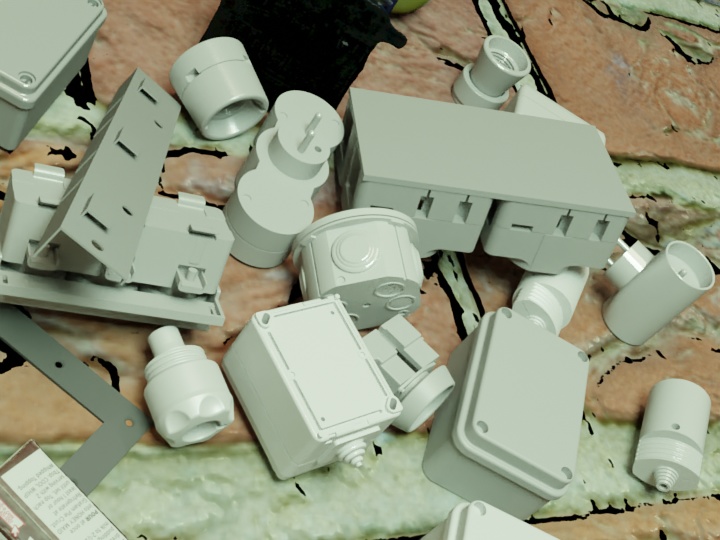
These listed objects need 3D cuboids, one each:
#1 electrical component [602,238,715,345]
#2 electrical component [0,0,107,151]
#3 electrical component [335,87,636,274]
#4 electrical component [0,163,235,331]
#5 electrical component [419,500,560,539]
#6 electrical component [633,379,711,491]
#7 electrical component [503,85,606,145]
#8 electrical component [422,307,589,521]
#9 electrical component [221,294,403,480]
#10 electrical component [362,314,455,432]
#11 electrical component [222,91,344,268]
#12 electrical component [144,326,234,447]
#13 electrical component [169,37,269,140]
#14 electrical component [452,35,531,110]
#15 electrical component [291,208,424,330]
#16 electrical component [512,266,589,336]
[{"bbox_3d":[0.208,0.005,0.799,0.079,0.077,0.043,46,45,8],"label":"electrical component"},{"bbox_3d":[-0.228,-0.144,0.653,0.109,0.056,0.108,30,44,-9],"label":"electrical component"},{"bbox_3d":[0.081,-0.060,0.749,0.186,0.060,0.105,7,39,-13],"label":"electrical component"},{"bbox_3d":[-0.136,-0.012,0.591,0.121,0.063,0.078,10,26,-26],"label":"electrical component"},{"bbox_3d":[0.086,0.186,0.587,0.113,0.057,0.078,28,45,-11],"label":"electrical component"},{"bbox_3d":[0.213,0.118,0.735,0.043,0.043,0.081,34,44,-5],"label":"electrical component"},{"bbox_3d":[0.149,-0.092,0.848,0.096,0.061,0.061,31,38,-8],"label":"electrical component"},{"bbox_3d":[0.094,0.088,0.671,0.078,0.057,0.113,29,45,-9],"label":"electrical component"},{"bbox_3d":[-0.027,0.072,0.603,0.062,0.061,0.096,-12,63,-39],"label":"electrical component"},{"bbox_3d":[0.024,0.065,0.655,0.055,0.048,0.066,43,43,16],"label":"electrical component"},{"bbox_3d":[-0.044,-0.072,0.701,0.052,0.073,0.138,28,45,-11],"label":"electrical component"},{"bbox_3d":[-0.096,0.060,0.581,0.043,0.043,0.062,-7,58,-37],"label":"electrical component"},{"bbox_3d":[-0.093,-0.120,0.723,0.055,0.055,0.047,-14,67,-39],"label":"electrical component"},{"bbox_3d":[0.107,-0.157,0.881,0.045,0.055,0.045,18,48,-20],"label":"electrical component"},{"bbox_3d":[0.000,0.000,0.668,0.080,0.080,0.051,6,58,-29],"label":"electrical component"},{"bbox_3d":[0.131,0.021,0.761,0.043,0.043,0.081,36,44,-2],"label":"electrical component"}]
